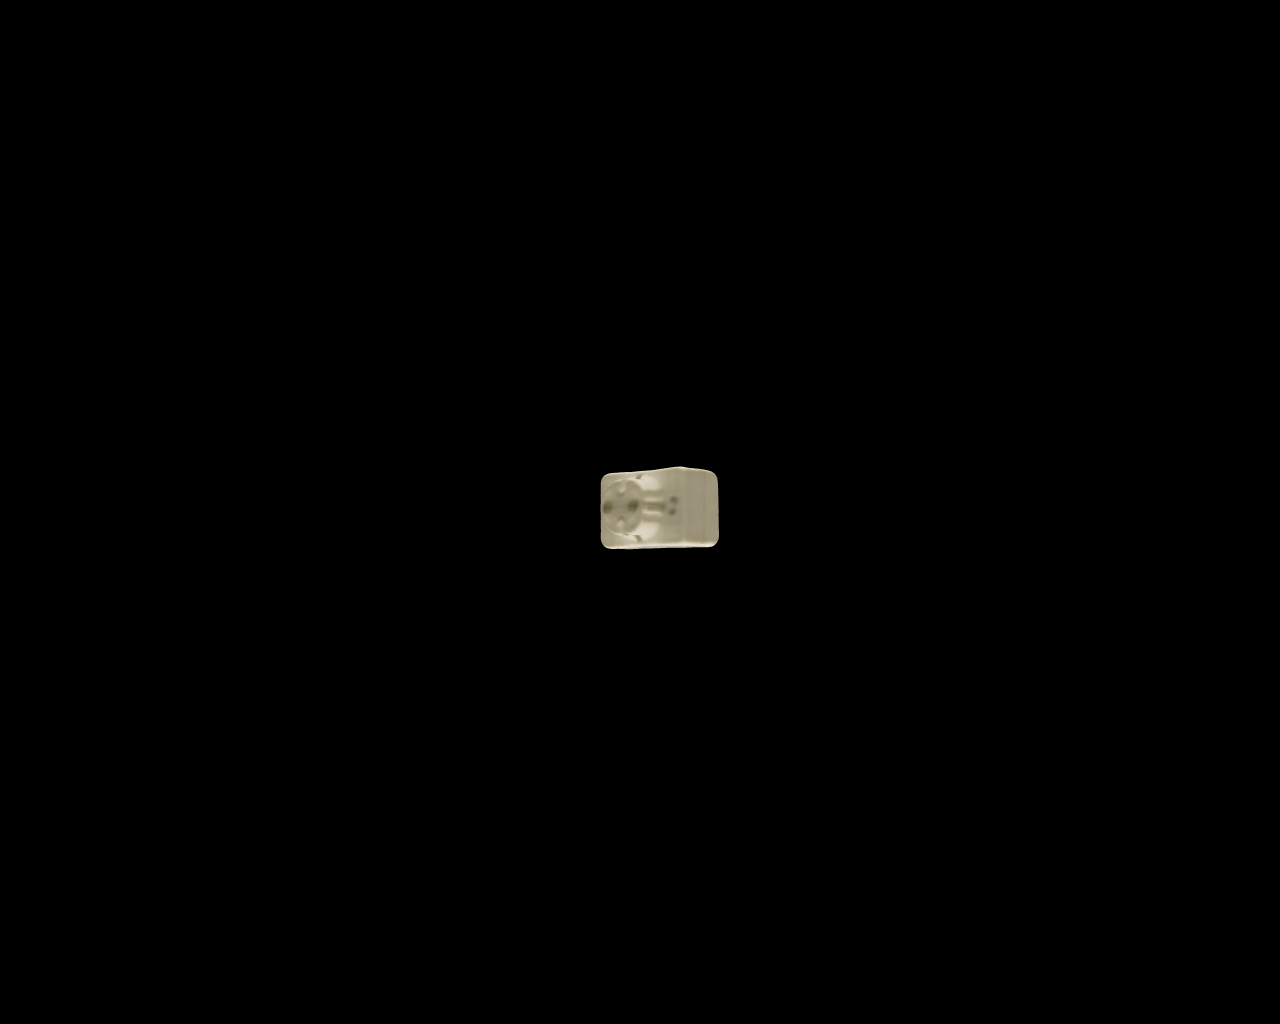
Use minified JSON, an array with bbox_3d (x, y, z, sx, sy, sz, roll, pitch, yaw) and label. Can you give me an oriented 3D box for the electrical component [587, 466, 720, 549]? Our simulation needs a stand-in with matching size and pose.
[{"bbox_3d":[0.001,-0.003,0.650,0.065,0.047,0.077,-3,-5,37],"label":"electrical component"}]
